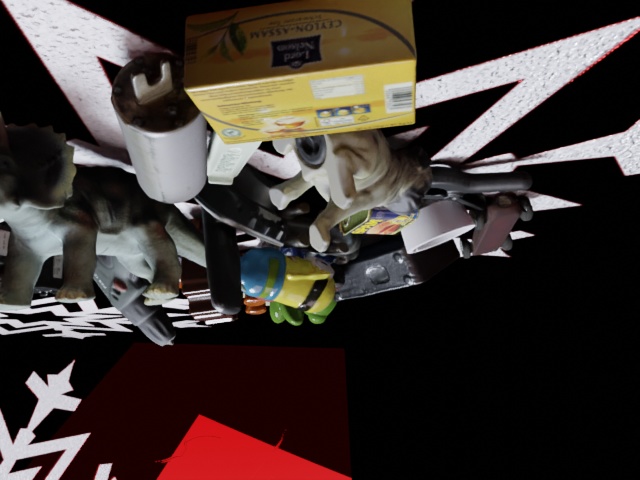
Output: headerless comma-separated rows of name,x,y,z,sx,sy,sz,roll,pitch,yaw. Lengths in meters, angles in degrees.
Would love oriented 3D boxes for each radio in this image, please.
radio,0.120,0.043,0.964,0.230,0.073,0.131,-21,-175,46

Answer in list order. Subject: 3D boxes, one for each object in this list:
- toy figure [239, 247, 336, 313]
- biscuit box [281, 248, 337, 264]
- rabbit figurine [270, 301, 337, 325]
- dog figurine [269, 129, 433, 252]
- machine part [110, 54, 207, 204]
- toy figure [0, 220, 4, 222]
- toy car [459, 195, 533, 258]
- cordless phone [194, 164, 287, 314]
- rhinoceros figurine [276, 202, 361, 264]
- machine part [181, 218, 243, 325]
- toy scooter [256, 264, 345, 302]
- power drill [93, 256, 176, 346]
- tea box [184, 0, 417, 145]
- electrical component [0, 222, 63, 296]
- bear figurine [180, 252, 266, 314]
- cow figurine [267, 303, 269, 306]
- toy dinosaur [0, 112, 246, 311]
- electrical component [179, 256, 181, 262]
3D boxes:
toy figure,-0.061,0.060,0.826,0.180,0.089,0.082,10,-155,-24
biscuit box,0.014,0.048,1.071,0.202,0.063,0.059,12,157,-39
rabbit figurine,-0.055,0.101,1.138,0.170,0.159,0.121,27,160,-31
dog figurine,0.057,-0.093,0.576,0.190,0.121,0.172,-23,156,-32
machine part,-0.146,-0.097,0.515,0.079,0.079,0.243,0,163,-10
toy figure,-0.331,-0.054,0.668,0.154,0.057,0.064,-3,-173,-11
toy car,0.284,-0.021,0.888,0.089,0.053,0.202,-14,159,2
cordless phone,-0.097,0.009,0.698,0.089,0.184,0.146,-15,160,23
rhinoceros figurine,-0.002,-0.003,0.873,0.190,0.073,0.112,12,157,-41
machine part,-0.168,0.049,0.863,0.056,0.179,0.179,-6,164,7
toy scooter,-0.055,0.076,0.943,0.184,0.075,0.135,3,162,-16
power drill,-0.270,0.037,0.791,0.086,0.232,0.207,-40,176,-37
tea box,-0.011,-0.132,0.426,0.170,0.068,0.098,-3,163,7
electrical component,-0.454,0.020,0.809,0.058,0.115,0.134,-13,161,19
bear figurine,-0.207,0.082,1.047,0.196,0.132,0.120,-6,160,-10
cow figurine,-0.146,0.103,1.214,0.127,0.085,0.194,-13,163,14
toy dinosaur,-0.237,-0.022,0.602,0.131,0.192,0.404,-8,172,29
electrical component,-0.234,0.002,0.851,0.048,0.075,0.119,-8,167,16
